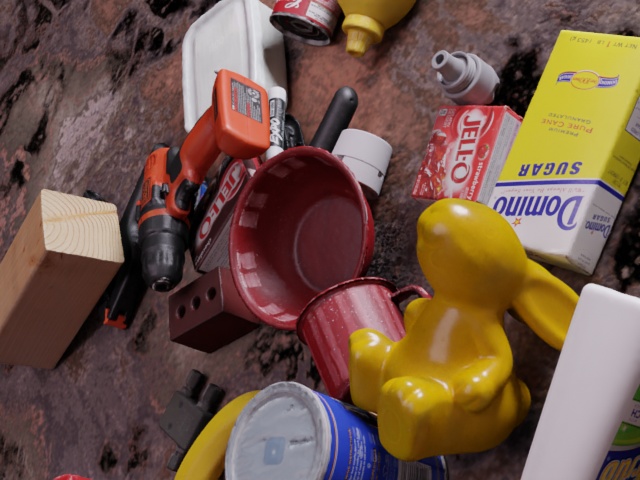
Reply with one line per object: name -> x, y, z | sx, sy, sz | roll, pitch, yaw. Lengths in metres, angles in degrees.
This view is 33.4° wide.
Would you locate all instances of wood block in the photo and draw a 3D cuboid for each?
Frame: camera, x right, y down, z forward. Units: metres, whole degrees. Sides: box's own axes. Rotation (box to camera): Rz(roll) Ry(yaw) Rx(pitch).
wood block -> -0.309, 0.049, 1.210 | 0.206, 0.090, 0.090 | -51, 40, 36

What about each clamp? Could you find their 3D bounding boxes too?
clamp -> -0.222, -0.003, 1.220 | 0.165, 0.036, 0.210 | -33, 50, 37
clamp -> -0.019, -0.063, 1.042 | 0.120, 0.039, 0.171 | -4, 68, 63

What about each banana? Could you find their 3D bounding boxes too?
banana -> -0.090, 0.200, 0.977 | 0.198, 0.037, 0.070 | -48, 41, 17

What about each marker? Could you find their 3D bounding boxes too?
marker -> -0.044, -0.101, 1.051 | 0.020, 0.020, 0.121 | -28, 46, 34

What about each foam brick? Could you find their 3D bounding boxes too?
foam brick -> -0.104, 0.070, 1.049 | 0.078, 0.051, 0.053 | -31, 50, 32

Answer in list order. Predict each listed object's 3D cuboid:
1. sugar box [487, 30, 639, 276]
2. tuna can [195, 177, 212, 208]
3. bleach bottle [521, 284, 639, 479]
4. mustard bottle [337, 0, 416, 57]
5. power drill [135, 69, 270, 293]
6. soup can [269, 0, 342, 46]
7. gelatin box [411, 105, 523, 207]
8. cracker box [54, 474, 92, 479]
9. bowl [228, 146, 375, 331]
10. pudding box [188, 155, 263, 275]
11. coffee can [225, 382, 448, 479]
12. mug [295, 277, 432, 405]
sugar box -> 0.194, -0.069, 0.813 | 0.093, 0.048, 0.176 | 19, 83, 50
tuna can -> -0.148, -0.035, 1.165 | 0.086, 0.033, 0.086 | -24, 54, 37
bleach bottle -> 0.170, 0.159, 0.691 | 0.068, 0.102, 0.251 | 21, 92, 43
mustard bottle -> 0.064, -0.269, 1.045 | 0.096, 0.058, 0.191 | 11, 78, 43
power drill -> -0.121, -0.061, 1.047 | 0.188, 0.057, 0.184 | -45, 36, 34
soup can -> -0.003, -0.262, 1.106 | 0.069, 0.068, 0.102 | 12, 78, 49
gelatin box -> 0.123, -0.070, 0.900 | 0.073, 0.030, 0.089 | 10, 77, 48
cracker box -> -0.174, 0.271, 0.892 | 0.164, 0.213, 0.072 | -31, 48, 32
bowl -> -0.006, 0.001, 0.942 | 0.162, 0.055, 0.162 | -7, 78, 39
pudding box -> -0.092, -0.028, 1.076 | 0.114, 0.039, 0.090 | -59, 26, 19
coffee can -> 0.013, 0.174, 0.802 | 0.103, 0.140, 0.103 | -24, 54, 37
mug -> 0.046, 0.084, 0.860 | 0.117, 0.093, 0.081 | -34, 52, 14
